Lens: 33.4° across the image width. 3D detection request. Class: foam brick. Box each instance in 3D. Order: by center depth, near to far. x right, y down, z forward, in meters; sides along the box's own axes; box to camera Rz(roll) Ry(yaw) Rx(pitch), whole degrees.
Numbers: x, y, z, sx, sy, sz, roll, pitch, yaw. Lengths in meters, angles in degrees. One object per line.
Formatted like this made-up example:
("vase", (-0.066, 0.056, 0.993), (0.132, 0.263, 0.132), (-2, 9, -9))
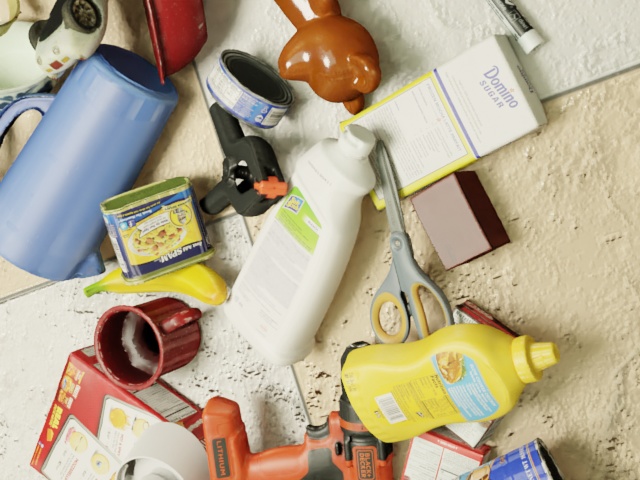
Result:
("foam brick", (0.129, -0.019, 0.984), (0.053, 0.051, 0.078), (-29, 84, 30))

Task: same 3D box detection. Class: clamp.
("clamp", (-0.081, -0.060, 1.062), (0.172, 0.039, 0.120), (-133, 44, -57))

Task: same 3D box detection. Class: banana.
("banana", (-0.162, 0.047, 1.141), (0.198, 0.069, 0.037), (-2, 127, 36))

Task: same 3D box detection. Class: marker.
("marker", (0.157, -0.218, 0.955), (0.020, 0.020, 0.121), (-41, 78, 27))

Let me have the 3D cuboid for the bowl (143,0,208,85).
("bowl", (-0.148, -0.240, 1.066), (0.055, 0.162, 0.162), (-12, 93, -8))

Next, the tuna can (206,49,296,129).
("tuna can", (-0.069, -0.148, 1.051), (0.086, 0.086, 0.034), (46, 117, 15))

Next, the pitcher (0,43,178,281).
("pitcher", (-0.263, -0.090, 1.142), (0.243, 0.149, 0.145), (-55, 43, 20))

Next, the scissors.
("scissors", (0.064, 0.016, 1.002), (0.096, 0.016, 0.202), (-27, 85, 37))

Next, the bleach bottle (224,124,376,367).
("bleach bottle", (-0.007, 0.001, 1.025), (0.103, 0.067, 0.251), (43, 126, 21))

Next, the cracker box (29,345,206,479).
("cracker box", (-0.209, 0.240, 1.198), (0.214, 0.072, 0.164), (31, 112, 20))

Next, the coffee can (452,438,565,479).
("coffee can", (0.157, 0.254, 0.961), (0.140, 0.102, 0.103), (-28, 84, 12))

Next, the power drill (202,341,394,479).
("power drill", (-0.020, 0.192, 1.067), (0.188, 0.057, 0.184), (-3, 101, 12))

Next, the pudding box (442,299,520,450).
("pudding box", (0.143, 0.127, 1.007), (0.090, 0.039, 0.114), (36, 111, 21))

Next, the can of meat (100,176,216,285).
("can of meat", (-0.169, -0.012, 1.109), (0.057, 0.102, 0.084), (-145, 37, -65))

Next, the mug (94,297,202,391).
("mug", (-0.175, 0.102, 1.150), (0.117, 0.081, 0.093), (-35, 81, 29))

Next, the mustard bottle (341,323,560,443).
("mustard bottle", (0.121, 0.122, 0.954), (0.192, 0.058, 0.096), (-18, 114, 29))

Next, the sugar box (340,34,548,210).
("sugar box", (0.112, -0.107, 0.983), (0.176, 0.048, 0.093), (-26, 87, 27))

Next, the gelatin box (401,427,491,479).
("gelatin box", (0.119, 0.231, 1.041), (0.073, 0.030, 0.089), (19, 107, 23))
